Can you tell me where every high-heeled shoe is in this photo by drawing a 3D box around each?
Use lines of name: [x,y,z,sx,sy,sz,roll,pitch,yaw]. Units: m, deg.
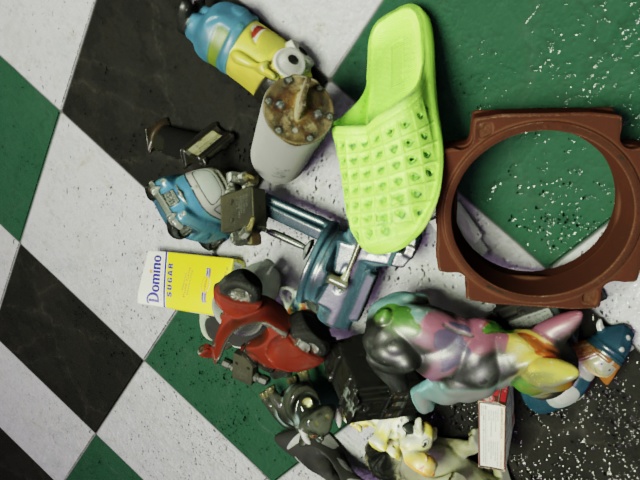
high-heeled shoe: [0.011,0.396,0.875,0.249,0.145,0.086,7,116,23]

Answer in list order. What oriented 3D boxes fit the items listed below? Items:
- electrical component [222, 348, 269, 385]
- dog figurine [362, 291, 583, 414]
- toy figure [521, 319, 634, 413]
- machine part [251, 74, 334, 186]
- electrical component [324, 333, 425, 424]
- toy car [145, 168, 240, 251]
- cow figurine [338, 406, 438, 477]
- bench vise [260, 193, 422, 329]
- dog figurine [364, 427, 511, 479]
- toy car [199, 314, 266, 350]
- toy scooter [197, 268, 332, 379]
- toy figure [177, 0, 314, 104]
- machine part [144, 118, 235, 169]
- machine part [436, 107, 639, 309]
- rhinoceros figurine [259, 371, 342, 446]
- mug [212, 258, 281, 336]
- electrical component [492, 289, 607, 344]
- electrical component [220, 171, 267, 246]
electrical component: [-0.131,0.218,0.938,0.094,0.021,0.063,18,120,20]
dog figurine: [0.180,0.120,0.614,0.191,0.108,0.219,44,138,-21]
toy figure: [0.316,0.158,0.654,0.064,0.058,0.154,18,129,-27]
machine part: [-0.038,-0.120,0.625,0.079,0.079,0.243,49,165,-2]
electrical component: [0.082,0.184,0.741,0.115,0.134,0.058,-119,36,-45]
toy car: [-0.163,-0.056,0.757,0.103,0.161,0.109,-35,76,7]
cow figurine: [0.111,0.260,0.772,0.168,0.098,0.068,24,163,43]
bench vise: [0.002,-0.006,0.702,0.241,0.129,0.223,24,120,11]
dog figurine: [0.176,0.362,0.814,0.191,0.121,0.172,-20,101,48]
toy car: [-0.108,0.143,0.870,0.202,0.056,0.073,3,108,25]
toy scooter: [-0.083,0.130,0.713,0.183,0.075,0.135,38,106,-19]
toy figure: [-0.088,-0.228,0.659,0.180,0.082,0.089,31,160,2]
machine part: [-0.192,-0.140,0.769,0.139,0.084,0.039,16,146,30]
machine part: [0.224,-0.034,0.560,0.202,0.087,0.200,2,107,14]
rhinoceros figurine: [-0.032,0.262,0.827,0.112,0.073,0.190,67,157,6]
mug: [-0.098,0.069,0.794,0.081,0.107,0.109,26,120,5]
electrical component: [0.278,0.087,0.643,0.119,0.048,0.074,-26,100,36]
electrical component: [-0.100,-0.042,0.683,0.078,0.045,0.102,-3,83,36]
